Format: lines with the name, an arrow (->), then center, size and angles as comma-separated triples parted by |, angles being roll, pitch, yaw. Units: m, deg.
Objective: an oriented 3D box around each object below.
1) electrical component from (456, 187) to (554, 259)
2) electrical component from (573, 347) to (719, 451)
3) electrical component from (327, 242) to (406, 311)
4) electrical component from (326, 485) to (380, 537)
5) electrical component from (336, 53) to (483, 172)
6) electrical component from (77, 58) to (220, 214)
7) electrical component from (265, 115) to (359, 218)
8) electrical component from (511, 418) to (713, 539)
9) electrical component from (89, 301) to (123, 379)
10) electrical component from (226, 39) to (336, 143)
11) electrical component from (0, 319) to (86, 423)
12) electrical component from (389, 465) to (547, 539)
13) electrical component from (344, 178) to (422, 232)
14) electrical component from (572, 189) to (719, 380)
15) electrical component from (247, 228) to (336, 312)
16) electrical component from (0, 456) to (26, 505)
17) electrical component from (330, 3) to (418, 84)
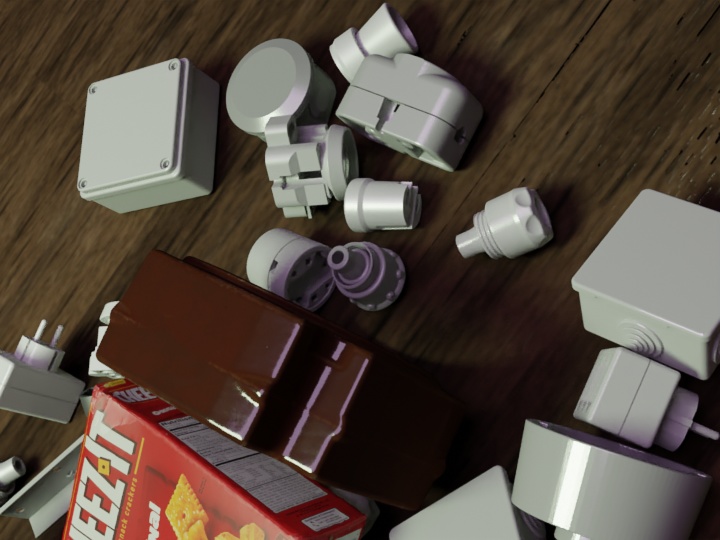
electrical component -> 0.096, -0.027, 0.730 | 0.062, 0.043, 0.043 | -24, 62, 24
electrical component -> 0.174, 0.082, 0.636 | 0.077, 0.065, 0.047 | 24, 87, 6
electrical component -> 0.000, 0.000, 0.768 | 0.048, 0.062, 0.048 | -11, 68, 28
electrical component -> -0.021, 0.157, 0.733 | 0.062, 0.043, 0.043 | 42, 97, 23
electrical component -> 0.038, -0.119, 0.789 | 0.095, 0.054, 0.059 | 26, 88, 32
electrical component -> -0.180, -0.113, 0.920 | 0.109, 0.056, 0.108 | -9, 69, 29
electrical component -> -0.034, -0.079, 0.813 | 0.057, 0.078, 0.058 | -4, 31, 14
electrical component -> 0.139, 0.130, 0.614 | 0.108, 0.108, 0.060 | 16, 88, 34
electrical component -> -0.187, 0.057, 0.871 | 0.066, 0.048, 0.055 | -4, 73, 18
electrical component -> -0.063, -0.139, 0.861 | 0.080, 0.051, 0.080 | -11, 68, 28
electrical component -> -0.270, 0.078, 0.892 | 0.047, 0.083, 0.075 | 21, 85, 35
electrical component -> 0.070, 0.181, 0.651 | 0.100, 0.048, 0.099 | -35, 28, 17
electrical component -> 0.017, -0.047, 0.788 | 0.046, 0.040, 0.040 | 2, 75, 27
electrical component -> 0.188, 0.008, 0.641 | 0.100, 0.048, 0.099 | 25, 60, 35
electrical component -> -0.051, -0.001, 0.805 | 0.047, 0.055, 0.055 | 27, 89, 39
electrical component -> -0.312, 0.179, 0.908 | 0.062, 0.048, 0.048 | -30, 60, 12
electrical component -> 0.011, -0.172, 0.832 | 0.055, 0.045, 0.045 | -32, 60, 19
